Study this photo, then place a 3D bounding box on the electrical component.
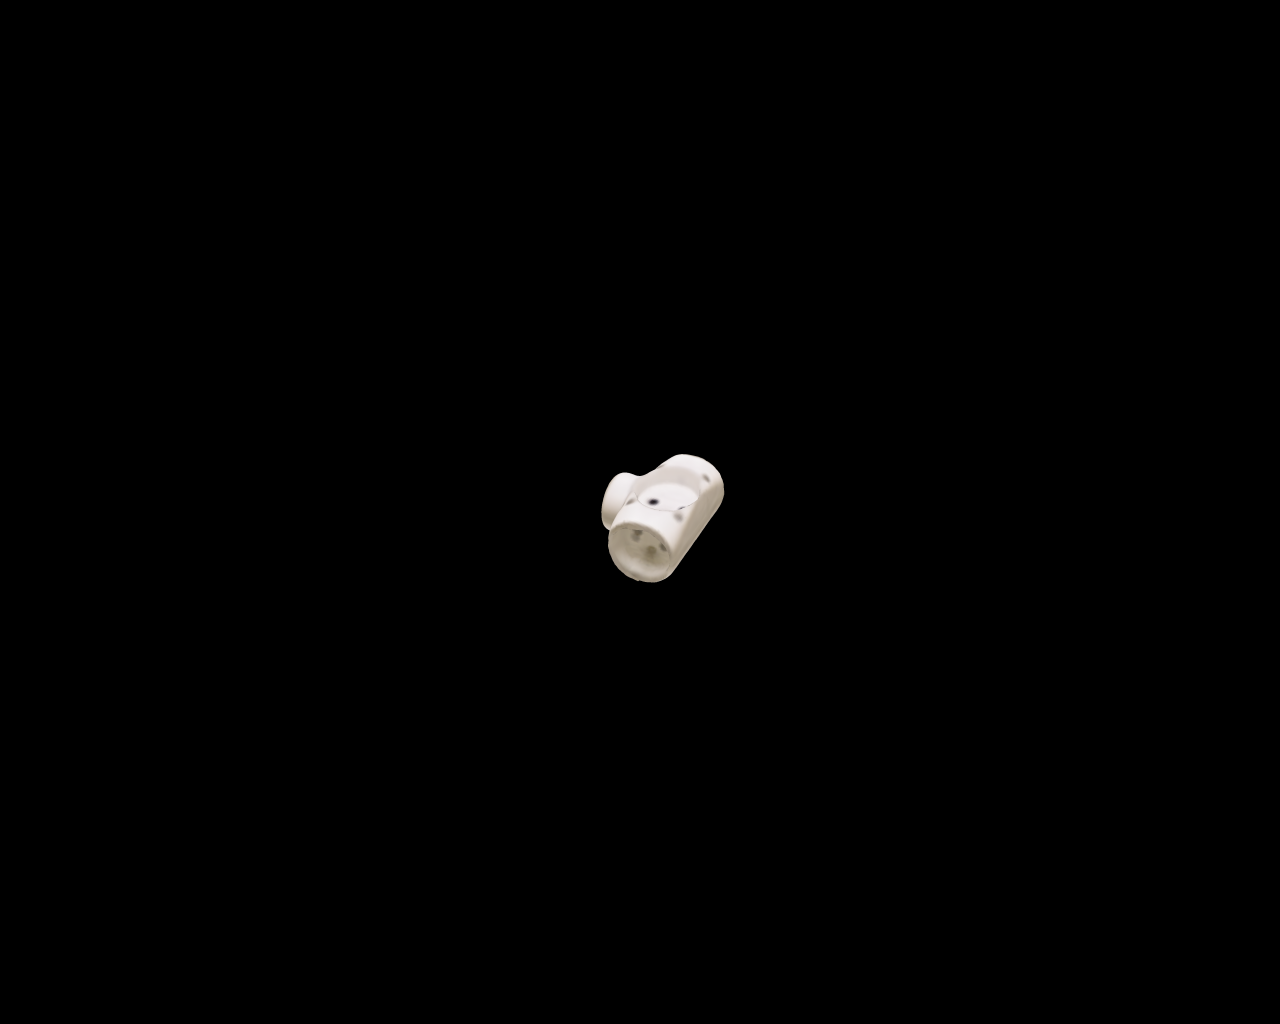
[{"bbox_3d":[0.001,-0.003,0.650,0.079,0.044,0.077,17,42,21],"label":"electrical component"}]
